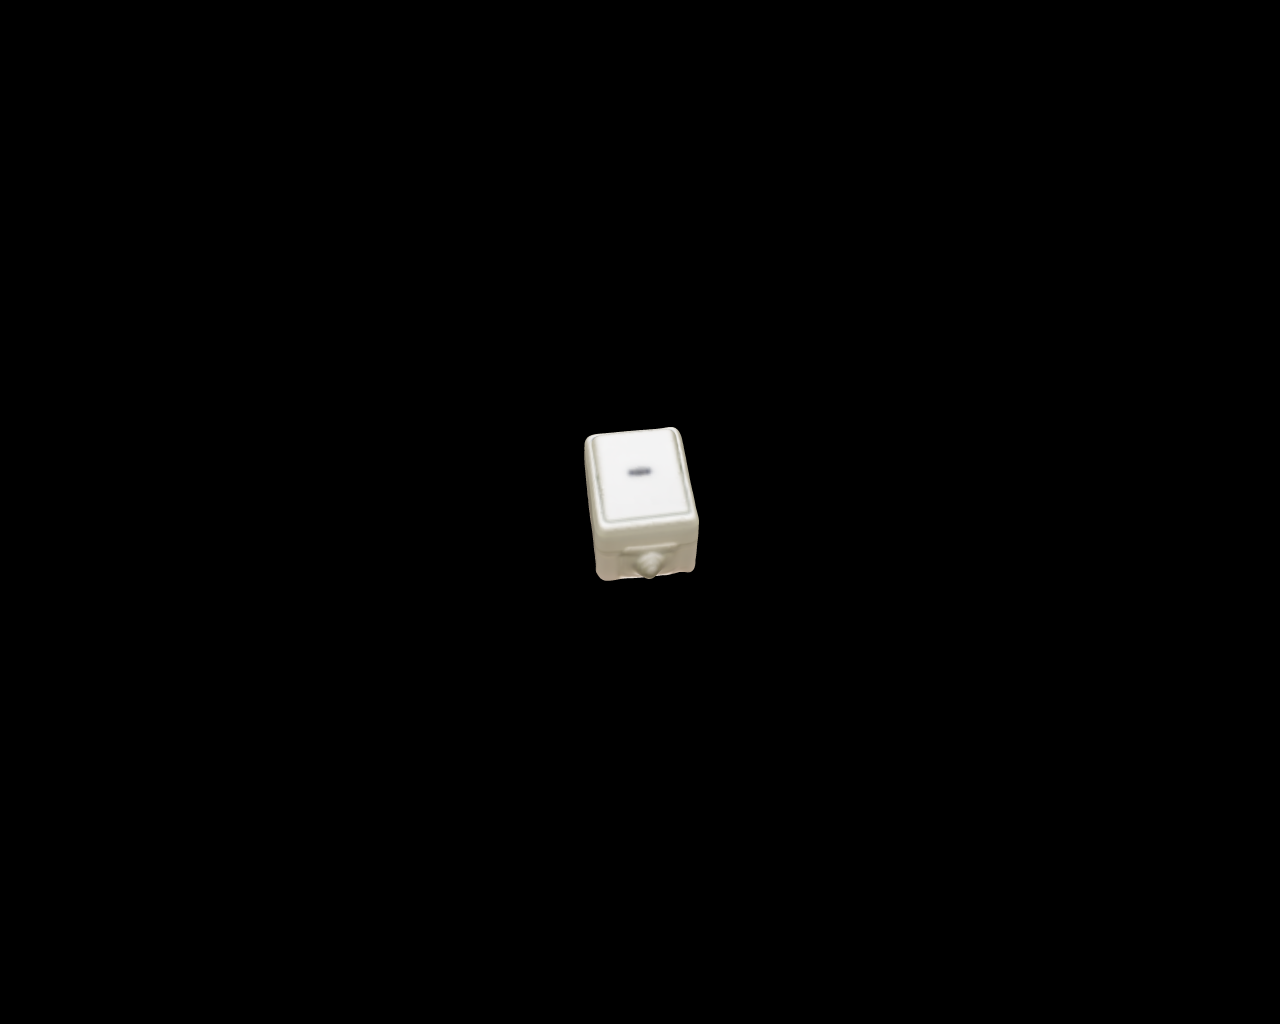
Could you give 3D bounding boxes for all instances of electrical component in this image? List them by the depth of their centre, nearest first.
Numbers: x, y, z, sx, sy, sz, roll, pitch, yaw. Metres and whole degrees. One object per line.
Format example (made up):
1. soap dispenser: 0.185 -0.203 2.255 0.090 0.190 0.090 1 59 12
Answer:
1. electrical component: 0.001 -0.003 0.650 0.062 0.096 0.061 -5 -39 -4
